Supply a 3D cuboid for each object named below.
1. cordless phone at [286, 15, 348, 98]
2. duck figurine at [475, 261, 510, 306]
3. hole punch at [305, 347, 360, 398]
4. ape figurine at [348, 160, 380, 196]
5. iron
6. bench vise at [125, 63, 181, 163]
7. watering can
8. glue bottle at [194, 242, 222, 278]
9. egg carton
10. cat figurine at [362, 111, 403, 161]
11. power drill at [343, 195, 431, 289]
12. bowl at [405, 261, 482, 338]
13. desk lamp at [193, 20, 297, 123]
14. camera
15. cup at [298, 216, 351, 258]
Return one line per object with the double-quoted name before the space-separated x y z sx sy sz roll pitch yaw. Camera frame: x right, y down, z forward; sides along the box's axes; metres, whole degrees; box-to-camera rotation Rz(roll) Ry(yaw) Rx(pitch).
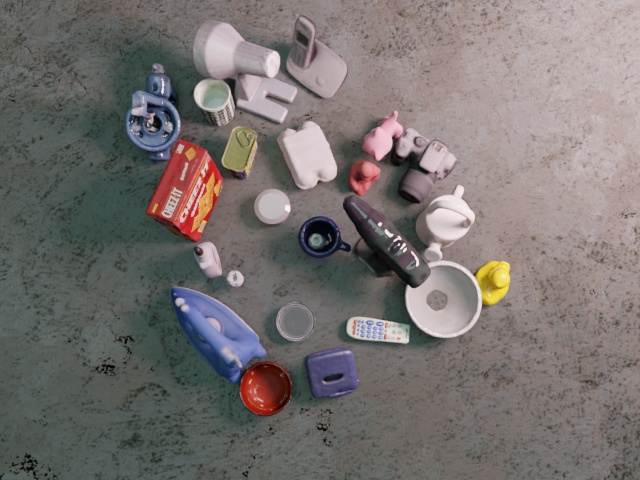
"cordless phone" -0.006 -0.415 1.290 0.147 0.185 0.094 35 81 5
"duck figurine" 0.385 0.093 1.260 0.077 0.086 0.105 26 81 4
"hole punch" 0.028 0.284 1.218 0.108 0.091 0.101 -12 81 -3
"ape figurine" 0.100 -0.150 1.294 0.078 0.092 0.076 -14 81 -3
"iron" -0.238 0.184 1.205 0.258 0.141 0.119 42 82 6
"bench vise" -0.377 -0.293 1.244 0.121 0.220 0.207 -16 81 -3
"watering can" 0.271 -0.037 1.226 0.101 0.194 0.173 2 80 0
"glue bottle" -0.244 0.035 1.214 0.037 0.173 0.078 -19 81 -4
"egg carton" -0.027 -0.194 1.310 0.107 0.069 0.150 -24 81 -5
"cat figurine" 0.141 -0.235 1.296 0.067 0.118 0.128 32 81 5
"power drill" 0.129 0.012 1.207 0.229 0.208 0.076 44 82 6
"bowl" 0.264 0.132 1.257 0.167 0.075 0.167 0 80 -1
"desk lamp" -0.160 -0.375 1.266 0.203 0.213 0.118 22 81 3
"camera" 0.220 -0.163 1.294 0.143 0.101 0.137 31 81 4
"cup" 0.012 0.005 1.264 0.117 0.095 0.092 20 80 3
